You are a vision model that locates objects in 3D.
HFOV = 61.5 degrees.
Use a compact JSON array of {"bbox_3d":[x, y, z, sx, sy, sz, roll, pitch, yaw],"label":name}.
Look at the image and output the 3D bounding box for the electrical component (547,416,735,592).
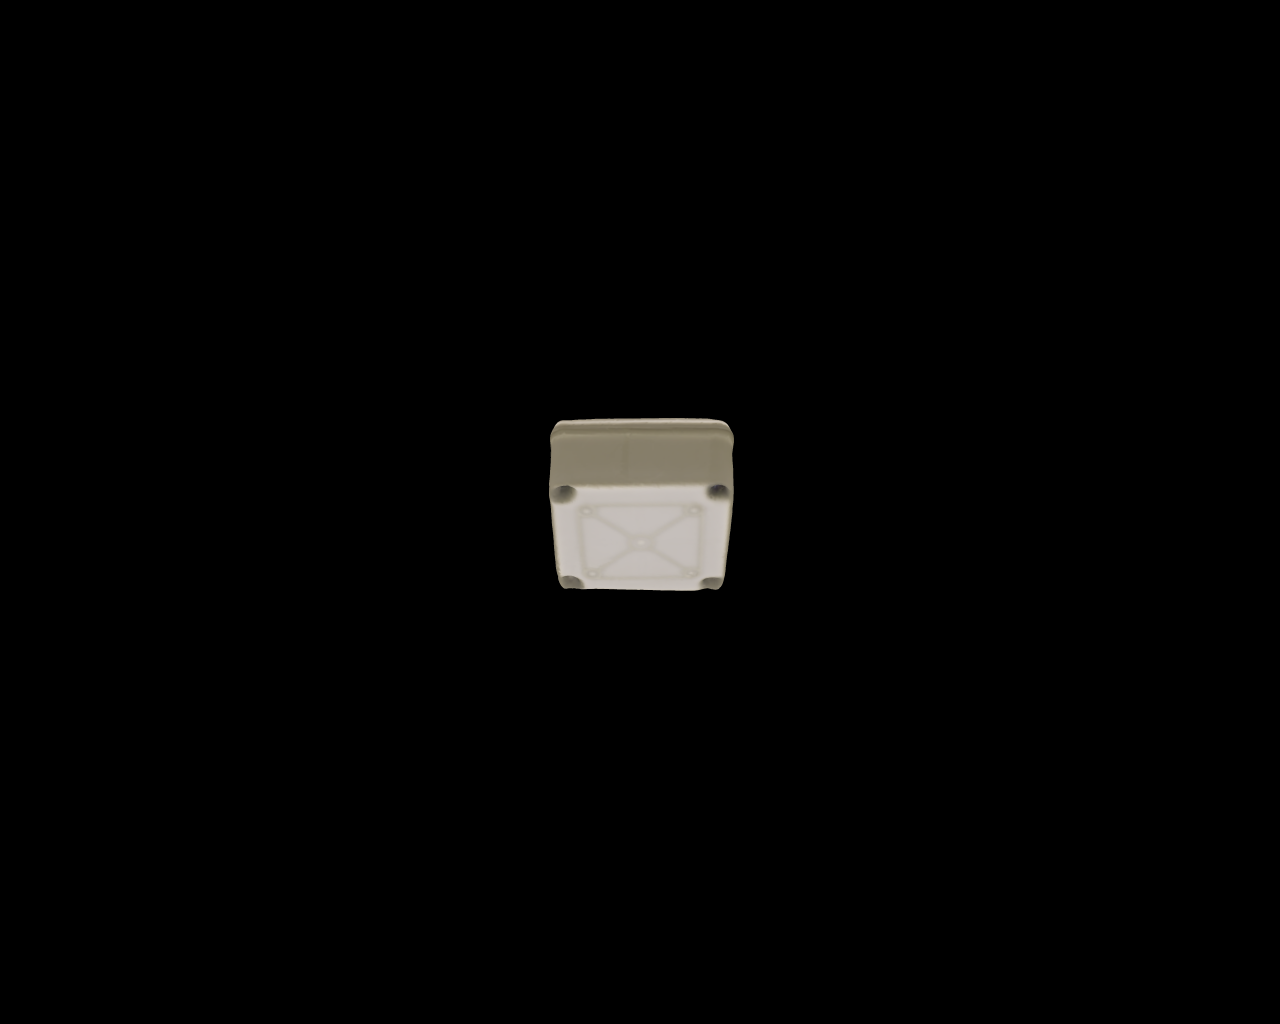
[{"bbox_3d":[0.001,-0.003,0.650,0.109,0.056,0.108,0,-39,0],"label":"electrical component"}]
